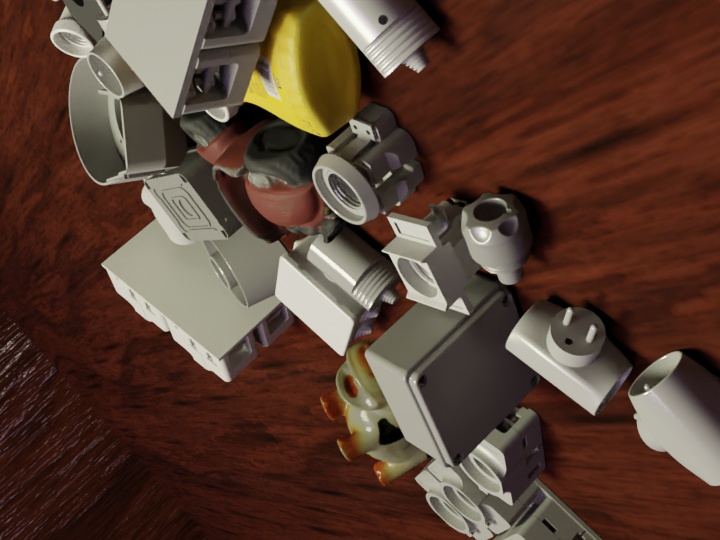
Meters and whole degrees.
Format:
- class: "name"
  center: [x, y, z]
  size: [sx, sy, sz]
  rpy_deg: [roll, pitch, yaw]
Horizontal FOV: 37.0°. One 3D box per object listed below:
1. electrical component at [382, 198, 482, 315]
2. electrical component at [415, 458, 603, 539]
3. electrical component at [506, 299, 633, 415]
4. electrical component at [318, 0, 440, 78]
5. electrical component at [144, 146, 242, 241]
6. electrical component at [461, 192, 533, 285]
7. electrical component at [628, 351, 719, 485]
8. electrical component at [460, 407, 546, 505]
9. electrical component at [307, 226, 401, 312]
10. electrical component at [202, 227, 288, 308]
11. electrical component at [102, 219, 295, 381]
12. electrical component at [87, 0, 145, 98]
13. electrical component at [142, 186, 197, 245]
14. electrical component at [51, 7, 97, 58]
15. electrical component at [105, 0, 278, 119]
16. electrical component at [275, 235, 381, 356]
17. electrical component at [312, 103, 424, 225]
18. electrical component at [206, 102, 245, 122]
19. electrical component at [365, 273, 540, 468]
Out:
- class: "electrical component"
  center: [0.058, -0.012, 0.751]
  size: [0.042, 0.064, 0.081]
  rpy_deg: [20, 146, 50]
- class: "electrical component"
  center: [0.144, 0.239, 1.021]
  size: [0.186, 0.060, 0.105]
  rpy_deg: [43, 157, 8]
- class: "electrical component"
  center: [0.145, 0.050, 0.728]
  size: [0.077, 0.044, 0.079]
  rpy_deg: [38, 156, 20]
- class: "electrical component"
  center: [0.011, -0.150, 0.631]
  size: [0.081, 0.043, 0.043]
  rpy_deg: [49, 157, -5]
- class: "electrical component"
  center: [-0.144, -0.075, 1.010]
  size: [0.078, 0.057, 0.113]
  rpy_deg: [55, 156, -19]
- class: "electrical component"
  center: [0.093, -0.017, 0.708]
  size: [0.043, 0.043, 0.062]
  rpy_deg: [25, 150, 42]
- class: "electrical component"
  center: [0.207, 0.097, 0.696]
  size: [0.077, 0.044, 0.079]
  rpy_deg: [48, 157, -2]
- class: "electrical component"
  center: [0.121, 0.156, 0.930]
  size: [0.050, 0.056, 0.089]
  rpy_deg: [31, 153, 35]
- class: "electrical component"
  center: [0.000, 0.000, 0.900]
  size: [0.081, 0.043, 0.043]
  rpy_deg: [40, 157, 16]
- class: "electrical component"
  center: [-0.115, -0.012, 1.086]
  size: [0.099, 0.064, 0.099]
  rpy_deg: [53, 165, 21]
- class: "electrical component"
  center: [-0.173, 0.025, 1.164]
  size: [0.186, 0.105, 0.060]
  rpy_deg: [35, 155, 26]
- class: "electrical component"
  center: [-0.184, -0.192, 0.860]
  size: [0.043, 0.077, 0.079]
  rpy_deg: [20, 146, 47]
- class: "electrical component"
  center: [-0.201, -0.075, 1.126]
  size: [0.079, 0.044, 0.077]
  rpy_deg: [33, 154, 29]
- class: "electrical component"
  center: [-0.248, -0.218, 0.954]
  size: [0.040, 0.046, 0.040]
  rpy_deg: [11, 156, 5]
- class: "electrical component"
  center: [-0.095, -0.183, 0.662]
  size: [0.089, 0.062, 0.150]
  rpy_deg: [49, 135, 25]
- class: "electrical component"
  center: [-0.027, 0.019, 0.971]
  size: [0.100, 0.048, 0.099]
  rpy_deg: [42, 157, 11]
- class: "electrical component"
  center: [0.004, -0.069, 0.759]
  size: [0.058, 0.057, 0.078]
  rpy_deg: [28, 151, 38]
- class: "electrical component"
  center: [-0.100, -0.144, 0.833]
  size: [0.040, 0.046, 0.040]
  rpy_deg: [38, 156, 20]
- class: "electrical component"
  center: [0.072, 0.073, 0.810]
  size: [0.056, 0.109, 0.108]
  rpy_deg: [26, 150, 45]
